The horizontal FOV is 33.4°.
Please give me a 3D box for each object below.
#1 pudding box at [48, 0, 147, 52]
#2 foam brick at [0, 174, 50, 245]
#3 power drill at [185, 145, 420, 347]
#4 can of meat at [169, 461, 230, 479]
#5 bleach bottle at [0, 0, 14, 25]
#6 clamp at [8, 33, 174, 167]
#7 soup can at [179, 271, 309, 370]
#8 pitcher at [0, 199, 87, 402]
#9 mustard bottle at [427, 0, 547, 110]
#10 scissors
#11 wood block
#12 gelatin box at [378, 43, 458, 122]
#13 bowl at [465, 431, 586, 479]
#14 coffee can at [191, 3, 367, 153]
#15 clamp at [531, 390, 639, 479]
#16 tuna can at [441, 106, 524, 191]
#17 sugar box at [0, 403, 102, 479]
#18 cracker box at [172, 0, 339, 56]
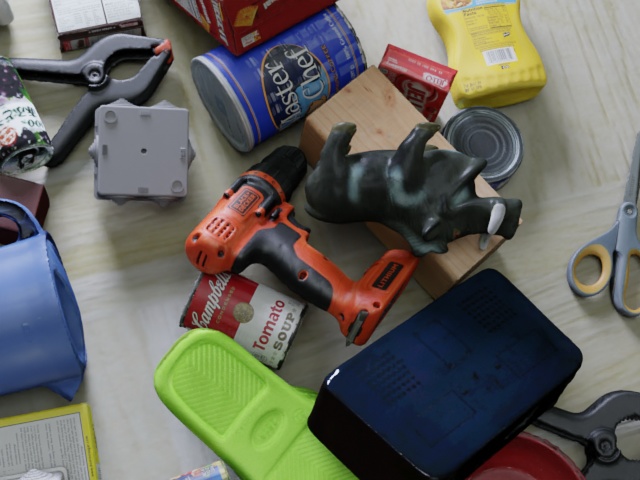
[{"bbox_3d":[-0.231,-0.254,1.079,0.090,0.039,0.113,-13,73,-9],"label":"pudding box"},{"bbox_3d":[-0.297,-0.029,0.994,0.078,0.051,0.053,13,71,-2],"label":"foam brick"},{"bbox_3d":[-0.006,0.001,0.984,0.188,0.057,0.184,30,46,9],"label":"power drill"},{"bbox_3d":[-0.117,0.229,0.908,0.083,0.102,0.057,-17,77,-14],"label":"can of meat"},{"bbox_3d":[-0.433,-0.205,1.029,0.250,0.068,0.102,-30,77,-12],"label":"bleach bottle"},{"bbox_3d":[-0.220,-0.144,1.046,0.171,0.039,0.120,-18,82,-4],"label":"clamp"},{"bbox_3d":[-0.070,0.069,0.980,0.102,0.068,0.068,24,72,1],"label":"soup can"},{"bbox_3d":[-0.332,0.075,0.918,0.242,0.145,0.149,-15,49,-8],"label":"pitcher"},{"bbox_3d":[0.162,-0.232,1.104,0.096,0.058,0.191,-12,75,-9],"label":"mustard bottle"},{"bbox_3d":[0.292,-0.021,1.075,0.096,0.016,0.202,1,72,-6],"label":"scissors"},{"bbox_3d":[0.082,-0.052,1.023,0.090,0.091,0.206,-40,81,-16],"label":"wood block"},{"bbox_3d":[0.089,-0.150,1.054,0.073,0.089,0.030,23,70,1],"label":"gelatin box"},{"bbox_3d":[0.162,0.246,0.935,0.162,0.055,0.162,-2,77,10],"label":"bowl"},{"bbox_3d":[-0.040,-0.163,1.037,0.140,0.103,0.103,-32,79,-15],"label":"coffee can"},{"bbox_3d":[0.253,0.186,0.995,0.210,0.036,0.164,-20,77,-8],"label":"clamp"},{"bbox_3d":[0.160,-0.091,1.073,0.086,0.034,0.086,2,73,-6],"label":"tuna can"},{"bbox_3d":[-0.282,0.204,0.926,0.176,0.048,0.093,-9,78,-6],"label":"sugar box"},{"bbox_3d":[-0.073,-0.286,1.041,0.164,0.072,0.214,-32,47,-15],"label":"cracker box"}]
